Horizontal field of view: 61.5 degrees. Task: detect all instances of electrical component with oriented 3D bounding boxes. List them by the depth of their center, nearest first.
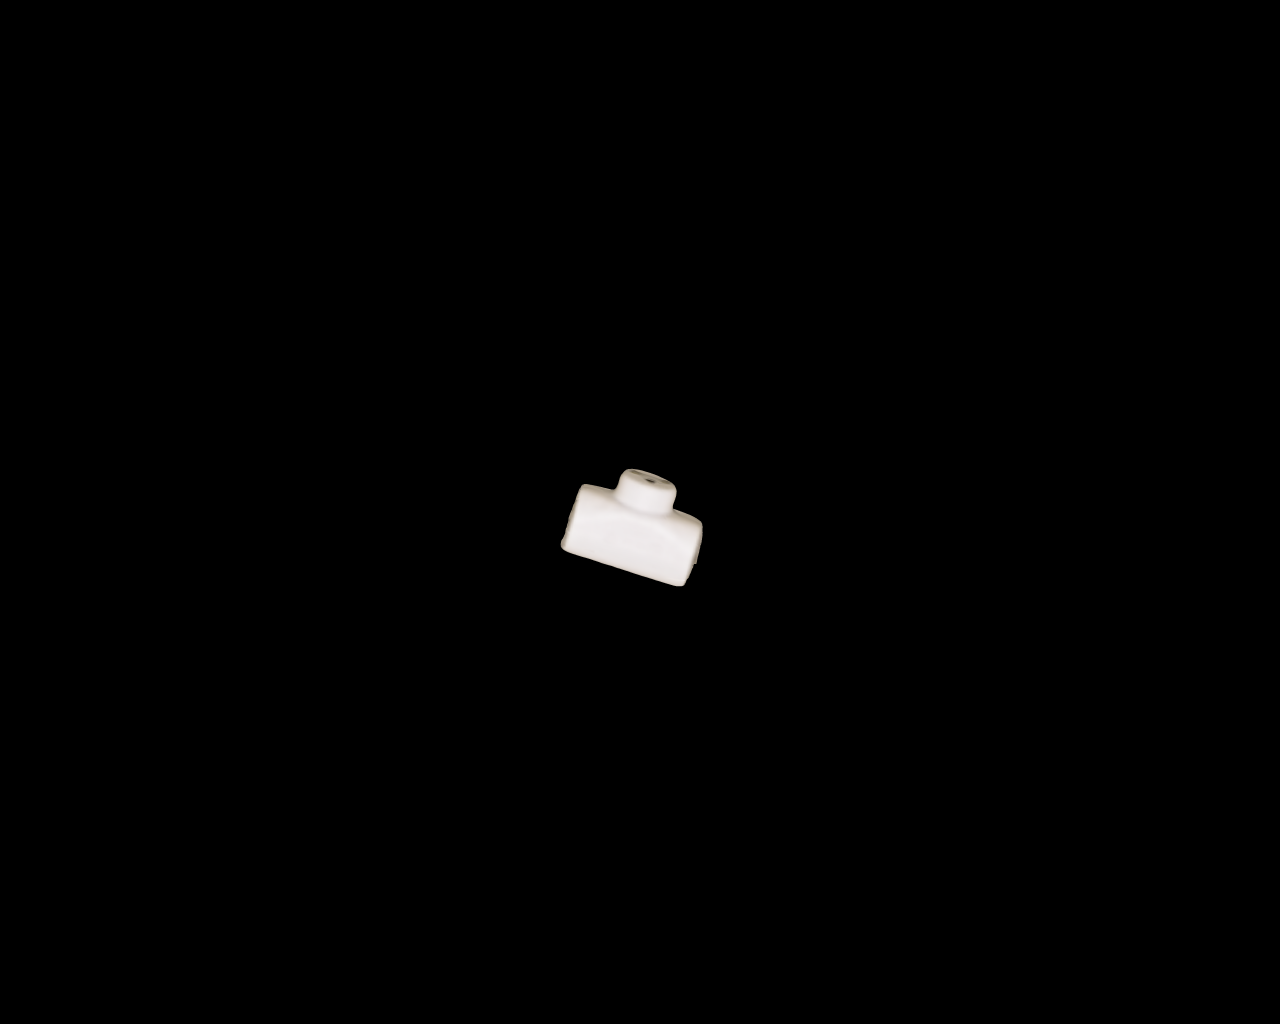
[{"bbox_3d":[0.001,-0.003,0.650,0.077,0.079,0.044,18,11,-4],"label":"electrical component"}]
